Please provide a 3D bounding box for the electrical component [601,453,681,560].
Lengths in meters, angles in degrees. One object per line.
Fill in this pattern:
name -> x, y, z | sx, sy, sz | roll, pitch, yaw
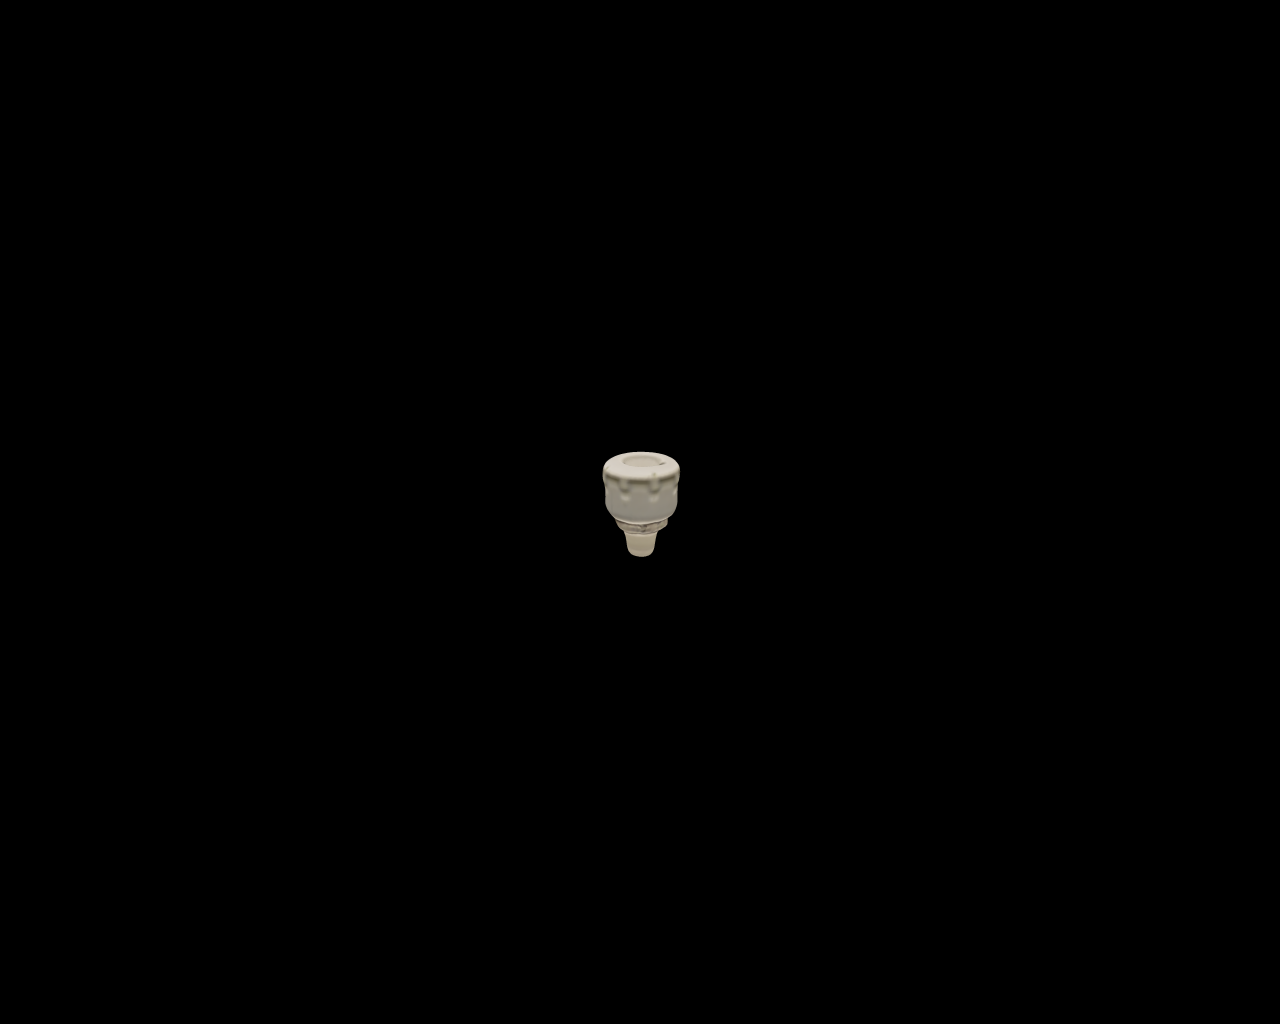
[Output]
electrical component -> 0.001, -0.003, 0.650 | 0.048, 0.062, 0.048 | 0, 19, 0
